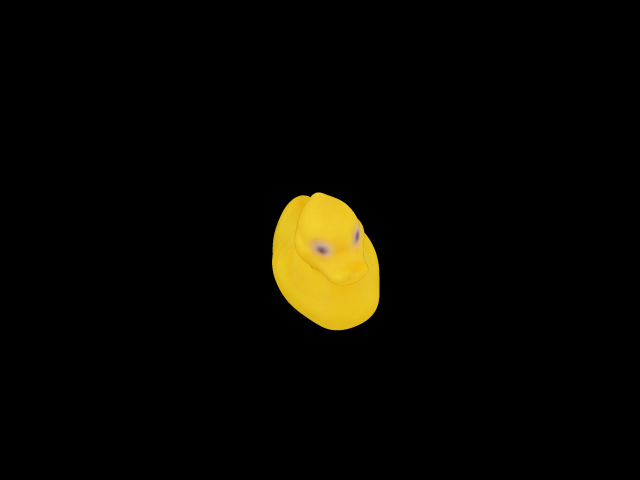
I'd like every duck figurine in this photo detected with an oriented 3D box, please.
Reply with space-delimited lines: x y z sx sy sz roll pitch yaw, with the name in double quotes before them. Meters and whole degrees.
"duck figurine" 0.004 0.001 0.400 0.077 0.086 0.104 -21 58 -13
